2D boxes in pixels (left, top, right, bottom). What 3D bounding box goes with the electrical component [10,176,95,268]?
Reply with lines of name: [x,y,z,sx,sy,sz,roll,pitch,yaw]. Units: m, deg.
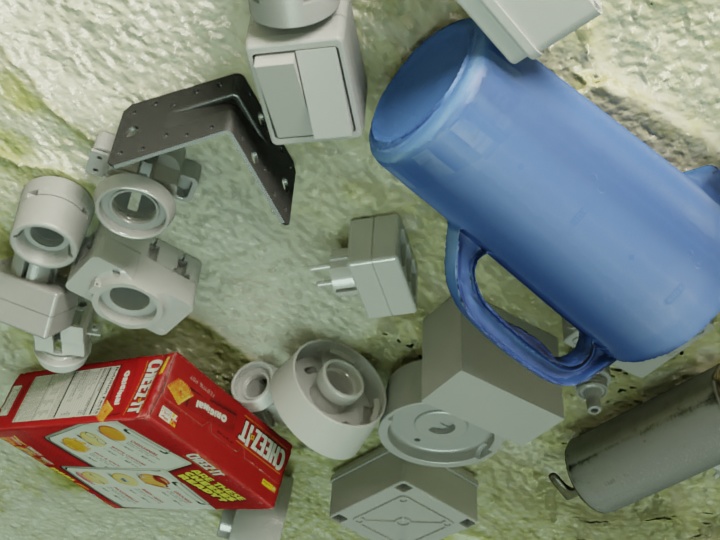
electrical component: [-0.231,-0.034,0.805,0.055,0.047,0.055,2,138,2]

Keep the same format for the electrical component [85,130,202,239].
electrical component: [-0.157,-0.060,0.764,0.078,0.057,0.058,18,136,-15]

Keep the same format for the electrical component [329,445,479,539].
electrical component: [0.043,0.225,1.065,0.109,0.056,0.109,34,130,-29]

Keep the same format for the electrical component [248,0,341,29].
electrical component: [-0.041,-0.176,0.629,0.055,0.055,0.047,-2,134,7]

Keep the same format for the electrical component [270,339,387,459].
electrical component: [-0.028,0.110,0.915,0.099,0.099,0.064,23,129,-20]

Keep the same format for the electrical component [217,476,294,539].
electrical component: [-0.109,0.253,1.074,0.060,0.108,0.108,15,137,-3]

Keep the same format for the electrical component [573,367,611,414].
electrical component: [0.194,0.093,0.902,0.035,0.061,0.035,2,137,2]

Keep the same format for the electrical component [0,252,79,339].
electrical component: [-0.257,0.004,0.847,0.066,0.047,0.076,20,102,6]

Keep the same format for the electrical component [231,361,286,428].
electrical component: [-0.085,0.112,0.959,0.066,0.048,0.055,-12,143,18]

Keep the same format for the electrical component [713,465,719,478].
electrical component: [0.352,0.172,0.991,0.077,0.044,0.079,8,138,-4]

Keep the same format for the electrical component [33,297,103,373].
electrical component: [-0.251,0.053,0.907,0.066,0.048,0.055,8,130,-4]

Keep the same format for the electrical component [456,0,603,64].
electrical component: [0.078,-0.180,0.597,0.057,0.078,0.113,-29,128,28]

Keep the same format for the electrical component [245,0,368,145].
electrical component: [-0.031,-0.120,0.683,0.062,0.061,0.096,-4,137,9]

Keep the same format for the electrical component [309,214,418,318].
electrical component: [0.000,0.000,0.825,0.077,0.047,0.065,-8,137,13]

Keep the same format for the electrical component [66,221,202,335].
electrical component: [-0.176,0.007,0.841,0.089,0.055,0.050,30,132,-26]

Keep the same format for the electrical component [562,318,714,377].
electrical component: [0.216,0.034,0.845,0.100,0.048,0.099,24,135,-20]

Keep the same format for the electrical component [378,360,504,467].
electrical component: [0.072,0.119,0.941,0.108,0.060,0.108,3,141,3]
